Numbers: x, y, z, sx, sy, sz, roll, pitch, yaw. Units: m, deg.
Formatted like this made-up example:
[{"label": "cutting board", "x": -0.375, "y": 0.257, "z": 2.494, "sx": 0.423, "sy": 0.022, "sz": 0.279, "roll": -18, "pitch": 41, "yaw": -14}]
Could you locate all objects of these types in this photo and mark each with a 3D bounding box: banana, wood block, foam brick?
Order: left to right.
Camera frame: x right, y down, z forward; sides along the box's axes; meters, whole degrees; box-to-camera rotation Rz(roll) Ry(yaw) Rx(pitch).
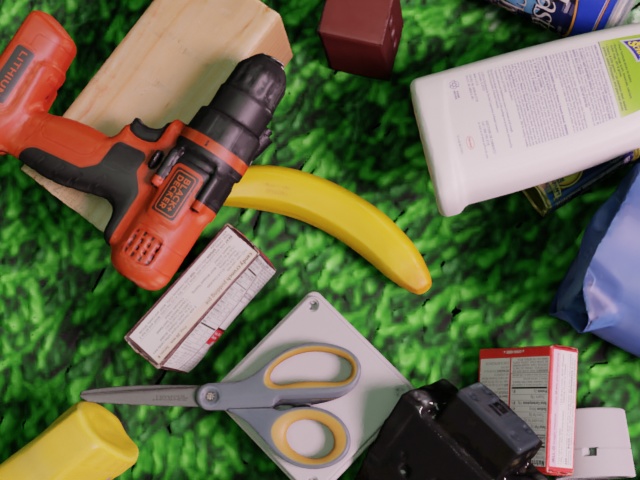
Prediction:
[{"label": "wood block", "x": -0.121, "y": -0.101, "z": 0.826, "sx": 0.090, "sy": 0.091, "sz": 0.206, "roll": 36, "pitch": 84, "yaw": 11}, {"label": "banana", "x": -0.003, "y": -0.016, "z": 0.818, "sx": 0.198, "sy": 0.037, "sz": 0.069, "roll": 18, "pitch": 67, "yaw": 4}, {"label": "foam brick", "x": 0.033, "y": -0.165, "z": 0.828, "sx": 0.051, "sy": 0.078, "sz": 0.053, "roll": 13, "pitch": 81, "yaw": 11}]

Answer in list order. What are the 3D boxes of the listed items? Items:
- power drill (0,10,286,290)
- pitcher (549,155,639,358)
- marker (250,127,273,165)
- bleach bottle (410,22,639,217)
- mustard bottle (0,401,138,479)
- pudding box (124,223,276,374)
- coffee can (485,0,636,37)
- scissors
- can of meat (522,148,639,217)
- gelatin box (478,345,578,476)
[{"label": "power drill", "x": -0.138, "y": -0.084, "z": 0.748, "sx": 0.188, "sy": 0.057, "sz": 0.184, "roll": 31, "pitch": 84, "yaw": 11}, {"label": "pitcher", "x": 0.297, "y": 0.043, "z": 0.737, "sx": 0.243, "sy": 0.145, "sz": 0.149, "roll": 30, "pitch": 95, "yaw": 8}, {"label": "marker", "x": -0.081, "y": -0.043, "z": 0.846, "sx": 0.020, "sy": 0.020, "sz": 0.121, "roll": 41, "pitch": 86, "yaw": 12}, {"label": "bleach bottle", "x": 0.195, "y": -0.094, "z": 0.744, "sx": 0.251, "sy": 0.068, "sz": 0.102, "roll": -13, "pitch": 79, "yaw": 5}, {"label": "mustard bottle", "x": -0.227, "y": 0.196, "z": 0.775, "sx": 0.191, "sy": 0.096, "sz": 0.058, "roll": -38, "pitch": 77, "yaw": -2}, {"label": "pudding box", "x": -0.086, "y": 0.046, "z": 0.792, "sx": 0.039, "sy": 0.090, "sz": 0.113, "roll": 39, "pitch": 86, "yaw": 11}, {"label": "coffee can", "x": 0.175, "y": -0.216, "z": 0.808, "sx": 0.140, "sy": 0.103, "sz": 0.103, "roll": 28, "pitch": 83, "yaw": 11}, {"label": "scissors", "x": -0.065, "y": 0.128, "z": 0.752, "sx": 0.202, "sy": 0.016, "sz": 0.096, "roll": -15, "pitch": 77, "yaw": 4}, {"label": "can of meat", "x": 0.178, "y": -0.080, "z": 0.805, "sx": 0.084, "sy": 0.057, "sz": 0.102, "roll": -33, "pitch": 77, "yaw": 2}, {"label": "gelatin box", "x": 0.147, "y": 0.121, "z": 0.759, "sx": 0.030, "sy": 0.073, "sz": 0.089, "roll": 11, "pitch": 76, "yaw": -33}]
